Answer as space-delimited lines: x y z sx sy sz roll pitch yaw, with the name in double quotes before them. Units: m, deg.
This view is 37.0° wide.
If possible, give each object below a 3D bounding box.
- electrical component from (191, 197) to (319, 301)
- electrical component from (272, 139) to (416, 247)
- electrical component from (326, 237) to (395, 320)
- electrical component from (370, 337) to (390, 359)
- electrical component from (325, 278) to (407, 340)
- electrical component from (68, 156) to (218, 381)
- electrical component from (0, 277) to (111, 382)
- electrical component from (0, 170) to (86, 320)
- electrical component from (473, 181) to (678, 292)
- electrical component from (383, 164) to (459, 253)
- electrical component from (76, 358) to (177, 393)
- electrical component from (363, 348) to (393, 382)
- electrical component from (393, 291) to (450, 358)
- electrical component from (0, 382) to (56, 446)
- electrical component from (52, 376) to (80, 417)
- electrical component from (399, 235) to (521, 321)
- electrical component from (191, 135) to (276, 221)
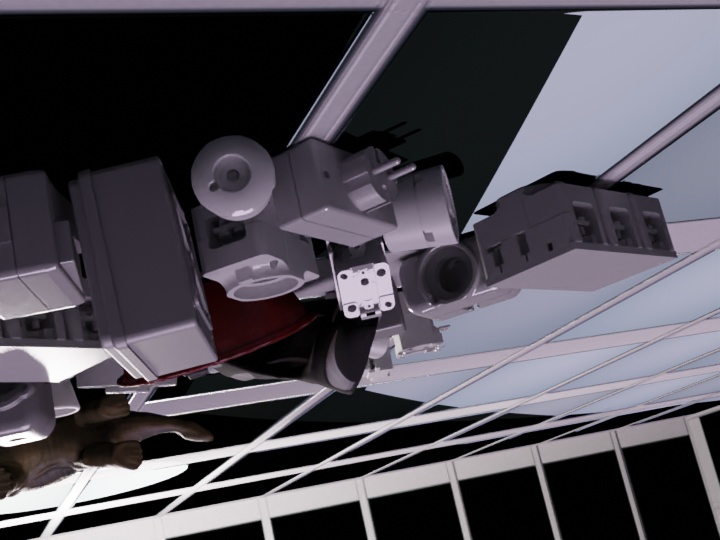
"electrical component" -0.070 -0.013 0.742 0.050 0.055 0.089 -18 164 18
"electrical component" -0.002 -0.053 0.672 0.076 0.047 0.083 -22 162 29
"electrical component" 0.000 0.000 0.805 0.042 0.063 0.081 -12 124 -2
"electrical component" -0.007 0.068 1.110 0.065 0.044 0.044 7 156 -39
"electrical component" 0.003 0.036 0.990 0.066 0.047 0.076 -14 165 4
"electrical component" -0.129 0.002 0.653 0.056 0.108 0.108 -14 165 -5
"electrical component" -0.256 0.038 0.763 0.089 0.061 0.150 -24 161 35
"electrical component" -0.195 -0.012 0.635 0.061 0.061 0.096 -11 164 -6
"electrical component" 0.176 -0.027 0.878 0.150 0.061 0.089 3 158 -44
"electrical component" 0.039 -0.041 0.739 0.047 0.055 0.055 -12 165 11
"electrical component" -0.214 0.081 0.991 0.099 0.064 0.099 -2 173 0
"electrical component" 0.002 0.102 1.235 0.064 0.042 0.081 -8 163 -5
"electrical component" 0.052 0.051 1.053 0.081 0.063 0.042 -9 163 -11
"electrical component" -0.280 0.087 0.853 0.054 0.095 0.059 -12 164 -3
"electrical component" -0.283 0.104 0.986 0.045 0.055 0.045 -12 165 -3
"electrical component" 0.086 0.006 0.938 0.095 0.053 0.059 -19 163 23
"electrical component" -0.073 -0.050 0.636 0.048 0.048 0.062 -12 171 -3
